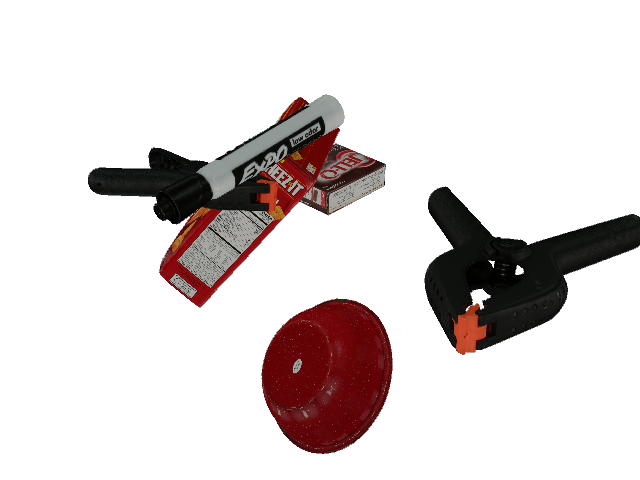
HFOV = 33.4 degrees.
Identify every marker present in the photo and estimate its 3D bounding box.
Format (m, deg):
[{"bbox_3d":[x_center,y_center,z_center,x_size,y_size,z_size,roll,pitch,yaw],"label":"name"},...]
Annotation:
[{"bbox_3d":[-0.036,-0.042,0.547,0.120,0.020,0.020,-34,19,-31],"label":"marker"}]

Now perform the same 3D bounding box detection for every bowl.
[{"bbox_3d":[-0.007,0.131,1.076,0.162,0.162,0.055,0,-17,42],"label":"bowl"}]

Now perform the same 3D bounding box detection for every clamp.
[{"bbox_3d":[0.121,0.014,0.748,0.165,0.036,0.209,12,29,27],"label":"clamp"},{"bbox_3d":[-0.125,-0.053,0.988,0.172,0.039,0.120,12,26,29],"label":"clamp"}]

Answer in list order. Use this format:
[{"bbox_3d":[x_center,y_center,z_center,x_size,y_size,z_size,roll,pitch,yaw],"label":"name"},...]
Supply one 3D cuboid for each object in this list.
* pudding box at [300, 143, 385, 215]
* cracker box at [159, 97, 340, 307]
[{"bbox_3d":[0.016,-0.081,1.393,0.090,0.039,0.113,25,42,37],"label":"pudding box"},{"bbox_3d":[-0.081,-0.047,1.212,0.072,0.214,0.164,39,26,-9],"label":"cracker box"}]
